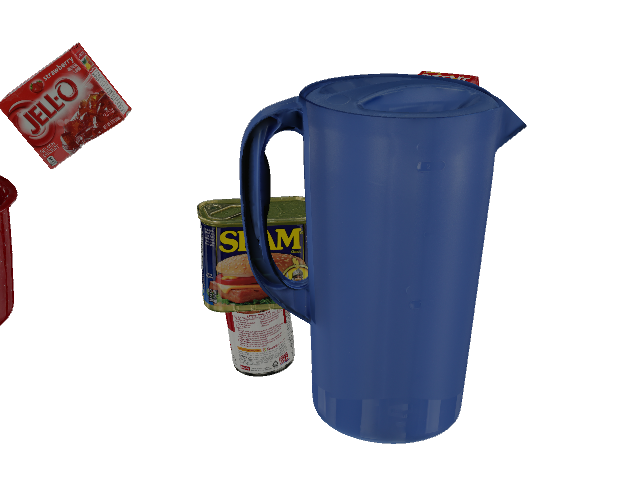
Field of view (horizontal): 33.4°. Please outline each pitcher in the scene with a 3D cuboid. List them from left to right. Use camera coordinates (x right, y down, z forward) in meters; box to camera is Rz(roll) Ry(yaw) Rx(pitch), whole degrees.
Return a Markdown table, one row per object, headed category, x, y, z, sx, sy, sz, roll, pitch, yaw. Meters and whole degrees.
| category | x | y | z | sx | sy | sz | roll | pitch | yaw |
| --- | --- | --- | --- | --- | --- | --- | --- | --- | --- |
| pitcher | 0.039 | 0.011 | 0.733 | 0.149 | 0.243 | 0.144 | 17 | 25 | 37 |

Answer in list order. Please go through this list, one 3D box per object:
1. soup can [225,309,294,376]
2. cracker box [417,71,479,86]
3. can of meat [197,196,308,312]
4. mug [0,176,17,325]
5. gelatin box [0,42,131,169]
| category | x | y | z | sx | sy | sz | roll | pitch | yaw |
| --- | --- | --- | --- | --- | --- | --- | --- | --- | --- |
| soup can | -0.065 | 0.082 | 1.117 | 0.068 | 0.102 | 0.068 | -5 | 25 | 2 |
| cracker box | 0.095 | -0.057 | 1.044 | 0.072 | 0.164 | 0.213 | 9 | 28 | 24 |
| can of meat | -0.053 | 0.012 | 0.908 | 0.102 | 0.084 | 0.057 | -3 | 21 | -9 |
| mug | -0.235 | 0.014 | 0.635 | 0.093 | 0.081 | 0.117 | 17 | 28 | 27 |
| gelatin box | -0.221 | -0.115 | 0.919 | 0.089 | 0.073 | 0.030 | -30 | 20 | 19 |
